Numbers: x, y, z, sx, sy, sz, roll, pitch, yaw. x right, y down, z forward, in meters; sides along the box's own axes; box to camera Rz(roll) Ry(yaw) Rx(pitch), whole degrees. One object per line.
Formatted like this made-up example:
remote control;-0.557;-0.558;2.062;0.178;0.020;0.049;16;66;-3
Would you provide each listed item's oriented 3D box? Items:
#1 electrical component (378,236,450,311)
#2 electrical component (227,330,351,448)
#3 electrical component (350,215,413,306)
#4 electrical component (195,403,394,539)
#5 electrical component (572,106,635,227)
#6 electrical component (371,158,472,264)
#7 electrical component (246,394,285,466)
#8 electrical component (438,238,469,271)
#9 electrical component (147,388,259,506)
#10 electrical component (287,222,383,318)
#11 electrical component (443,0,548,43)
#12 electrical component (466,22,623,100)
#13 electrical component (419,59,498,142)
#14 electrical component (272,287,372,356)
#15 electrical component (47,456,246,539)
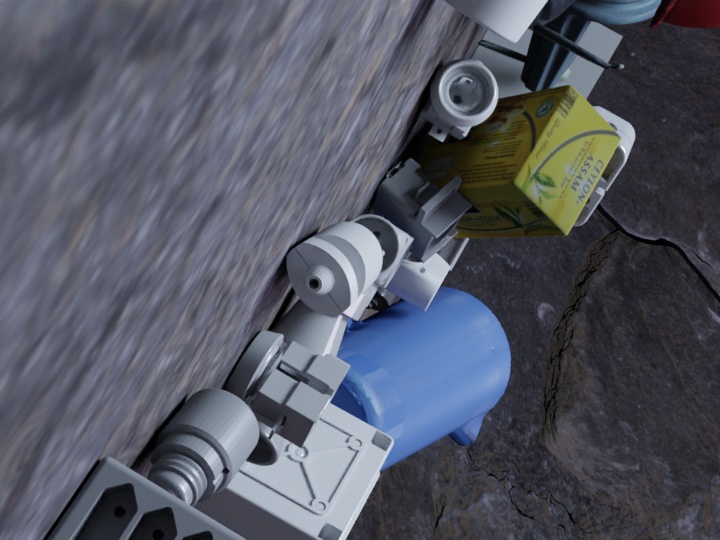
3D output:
electrical component;0.038;-0.012;0.910;0.044;0.077;0.079;-63;174;35
electrical component;-0.044;0.067;0.634;0.066;0.055;0.048;-57;175;-37
electrical component;0.000;0.000;0.772;0.079;0.044;0.077;-60;176;1
electrical component;-0.048;0.140;0.739;0.108;0.109;0.056;-55;171;-47
electrical component;0.202;-0.095;0.963;0.059;0.054;0.095;-54;173;-51
electrical component;0.044;-0.047;0.826;0.042;0.064;0.081;-43;169;-25
electrical component;-0.060;0.091;0.690;0.055;0.045;0.045;-57;175;-39
electrical component;0.056;-0.032;1.015;0.042;0.081;0.063;-59;147;-29
electrical component;-0.078;0.088;0.500;0.040;0.040;0.078;-63;175;34
electrical component;-0.016;0.000;0.599;0.043;0.043;0.081;-61;175;15
electrical component;0.071;-0.148;0.546;0.047;0.055;0.055;-57;177;18
electrical component;0.142;-0.152;0.979;0.186;0.105;0.060;-61;176;12
electrical component;0.072;-0.125;0.774;0.066;0.048;0.055;-60;-177;-2
electrical component;-0.023;0.026;0.680;0.055;0.045;0.045;-60;176;-1
electrical component;-0.086;0.118;0.435;0.047;0.066;0.076;-58;175;-22
